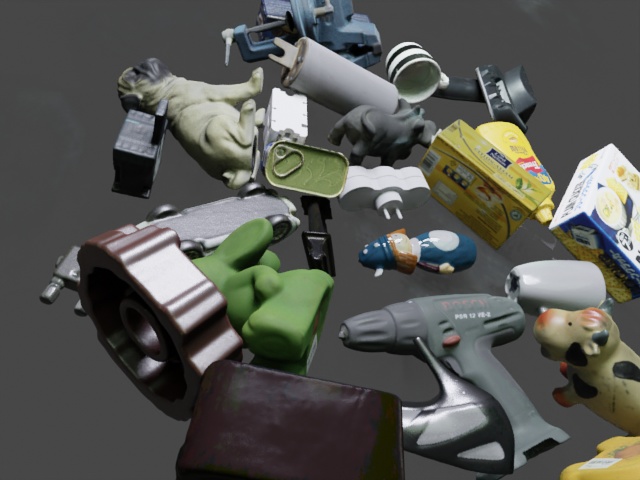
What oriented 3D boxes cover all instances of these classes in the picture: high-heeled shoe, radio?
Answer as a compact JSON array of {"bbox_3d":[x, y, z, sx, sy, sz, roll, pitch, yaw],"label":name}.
[{"bbox_3d":[0.046,0.193,0.488,0.249,0.086,0.145,-28,75,-3],"label":"high-heeled shoe"},{"bbox_3d":[-0.036,0.178,0.387,0.131,0.229,0.073,14,46,-6],"label":"radio"}]

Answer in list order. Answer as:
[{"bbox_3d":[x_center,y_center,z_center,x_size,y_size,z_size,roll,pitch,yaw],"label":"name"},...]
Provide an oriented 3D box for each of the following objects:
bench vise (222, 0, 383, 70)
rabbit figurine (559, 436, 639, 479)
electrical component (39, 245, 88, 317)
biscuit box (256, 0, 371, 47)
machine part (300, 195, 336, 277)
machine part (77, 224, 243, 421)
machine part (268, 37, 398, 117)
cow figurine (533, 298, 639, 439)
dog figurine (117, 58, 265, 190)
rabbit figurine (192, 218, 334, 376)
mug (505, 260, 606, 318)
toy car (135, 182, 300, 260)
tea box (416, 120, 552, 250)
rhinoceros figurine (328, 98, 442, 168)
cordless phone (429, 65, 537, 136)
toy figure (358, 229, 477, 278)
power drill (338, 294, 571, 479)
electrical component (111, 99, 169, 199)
[{"bbox_3d":[-0.029,-0.318,0.840,0.241,0.223,0.129,-9,47,10],"label":"bench vise"},{"bbox_3d":[0.351,0.285,0.522,0.122,0.162,0.173,-5,73,-39],"label":"rabbit figurine"},{"bbox_3d":[-0.241,0.034,0.556,0.063,0.021,0.094,22,49,-3],"label":"electrical component"},{"bbox_3d":[-0.006,-0.363,0.935,0.203,0.059,0.063,2,52,-20],"label":"biscuit box"},{"bbox_3d":[-0.001,-0.002,0.650,0.039,0.084,0.139,-13,40,8],"label":"machine part"},{"bbox_3d":[-0.142,0.071,0.471,0.179,0.179,0.056,43,48,14],"label":"machine part"},{"bbox_3d":[0.031,-0.230,0.806,0.243,0.079,0.079,20,47,-30],"label":"machine part"},{"bbox_3d":[0.334,0.150,0.619,0.195,0.127,0.085,37,46,6],"label":"cow figurine"},{"bbox_3d":[-0.172,-0.145,0.687,0.191,0.121,0.172,3,48,-1],"label":"dog figurine"},{"bbox_3d":[-0.079,0.054,0.544,0.170,0.121,0.159,14,55,9],"label":"rabbit figurine"},{"bbox_3d":[0.303,0.076,0.703,0.107,0.080,0.109,6,56,-3],"label":"mug"},{"bbox_3d":[-0.116,-0.013,0.621,0.202,0.056,0.074,-18,56,-33],"label":"toy car"},{"bbox_3d":[0.230,-0.081,0.779,0.170,0.098,0.068,43,51,12],"label":"tea box"},{"bbox_3d":[0.099,-0.154,0.774,0.190,0.112,0.073,-5,48,-48],"label":"rhinoceros figurine"},{"bbox_3d":[0.273,-0.250,0.956,0.184,0.088,0.147,3,53,-5],"label":"cordless phone"},{"bbox_3d":[0.125,0.015,0.692,0.154,0.057,0.064,1,15,-19],"label":"toy figure"},{"bbox_3d":[0.154,0.153,0.587,0.232,0.086,0.207,-10,51,-28],"label":"power drill"},{"bbox_3d":[-0.207,-0.111,0.620,0.048,0.119,0.075,13,53,-13],"label":"electrical component"}]
